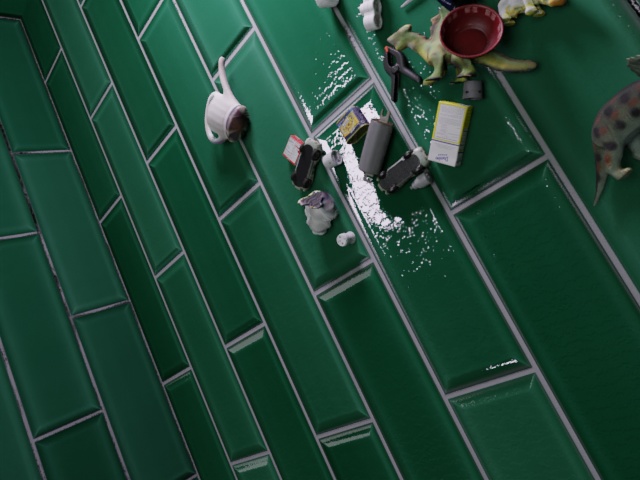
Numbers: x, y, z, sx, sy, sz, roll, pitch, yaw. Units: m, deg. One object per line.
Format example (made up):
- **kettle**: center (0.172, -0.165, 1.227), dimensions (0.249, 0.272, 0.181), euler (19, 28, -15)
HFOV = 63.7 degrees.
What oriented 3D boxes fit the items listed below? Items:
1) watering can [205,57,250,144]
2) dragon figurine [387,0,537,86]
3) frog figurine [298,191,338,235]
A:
- **watering can**: center (-0.378, -0.540, 2.074), dimensions (0.227, 0.105, 0.341), euler (33, 118, 31)
- **dragon figurine**: center (0.382, -0.556, 1.424), dimensions (0.410, 0.122, 0.243), euler (2, 92, 30)
- **frog figurine**: center (0.006, -0.093, 1.847), dimensions (0.137, 0.125, 0.156), euler (1, 136, 32)
